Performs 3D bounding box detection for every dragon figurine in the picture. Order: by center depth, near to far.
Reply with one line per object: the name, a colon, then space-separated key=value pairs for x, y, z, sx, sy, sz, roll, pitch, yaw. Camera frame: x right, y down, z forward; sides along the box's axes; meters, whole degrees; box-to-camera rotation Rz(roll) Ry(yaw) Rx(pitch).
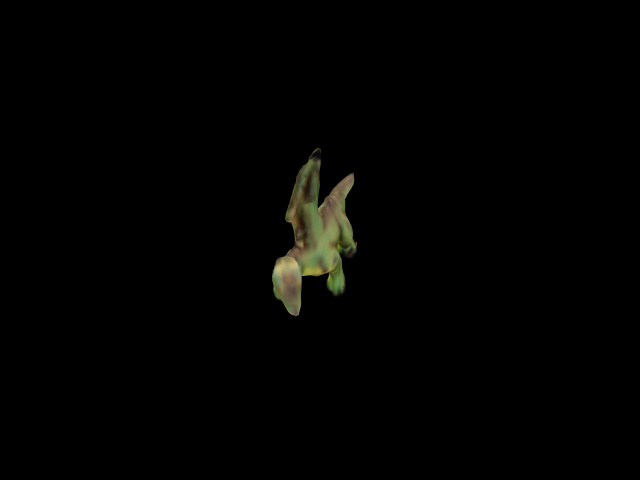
dragon figurine: x=0.003 y=-0.043 z=0.850 sx=0.122 sy=0.420 sz=0.237 roll=11 pitch=-38 yaw=9
